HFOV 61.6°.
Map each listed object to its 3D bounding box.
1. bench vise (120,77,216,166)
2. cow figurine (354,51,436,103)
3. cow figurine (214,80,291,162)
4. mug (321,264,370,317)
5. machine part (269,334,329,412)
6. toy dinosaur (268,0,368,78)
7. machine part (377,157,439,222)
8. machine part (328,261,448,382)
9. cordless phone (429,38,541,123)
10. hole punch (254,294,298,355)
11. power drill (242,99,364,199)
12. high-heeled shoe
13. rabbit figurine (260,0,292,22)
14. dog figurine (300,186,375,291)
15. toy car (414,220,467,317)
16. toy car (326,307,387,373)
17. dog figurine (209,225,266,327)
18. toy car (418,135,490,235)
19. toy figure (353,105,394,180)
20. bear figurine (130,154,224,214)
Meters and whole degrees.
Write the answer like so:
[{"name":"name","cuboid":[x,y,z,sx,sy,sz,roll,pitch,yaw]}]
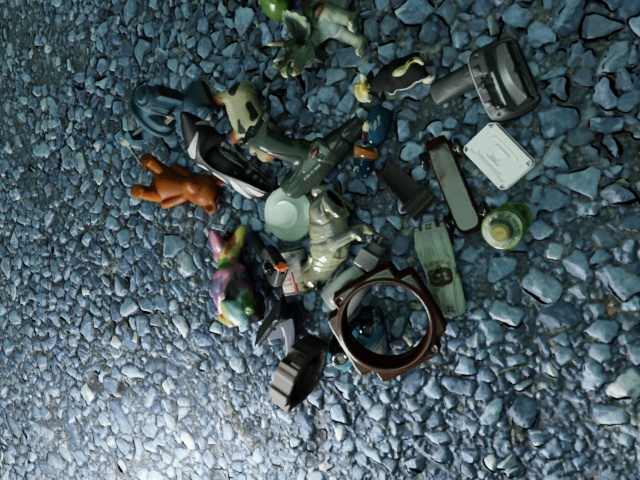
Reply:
[{"name":"bench vise","cuboid":[-0.367,-0.286,1.249,0.241,0.223,0.129,-30,90,27]},{"name":"cow figurine","cuboid":[0.136,-0.315,1.064,0.167,0.098,0.068,-18,97,27]},{"name":"cow figurine","cuboid":[-0.148,-0.269,1.223,0.127,0.085,0.195,-25,87,34]},{"name":"mug","cuboid":[0.061,0.103,1.171,0.081,0.109,0.107,44,102,22]},{"name":"machine part","cuboid":[-0.046,0.298,1.218,0.056,0.179,0.179,28,110,21]},{"name":"toy dinosaur","cuboid":[0.024,-0.511,1.082,0.192,0.131,0.404,22,102,21]},{"name":"machine part","cuboid":[0.173,-0.109,1.114,0.139,0.039,0.084,49,121,9]},{"name":"machine part","cuboid":[0.133,0.160,1.065,0.201,0.087,0.201,-31,91,14]},{"name":"cordless phone","cuboid":[0.301,-0.277,1.011,0.184,0.089,0.146,-22,89,39]},{"name":"hole punch","cuboid":[-0.084,0.203,1.247,0.092,0.142,0.115,30,103,-6]},{"name":"power drill","cuboid":[-0.045,-0.212,1.139,0.207,0.086,0.232,26,115,-28]},{"name":"high-heeled shoe","cuboid":[-0.210,-0.186,1.211,0.145,0.248,0.086,17,64,44]},{"name":"rabbit figurine","cuboid":[-0.084,-0.543,1.119,0.121,0.159,0.170,13,119,14]},{"name":"dog figurine","cuboid":[-0.003,-0.002,1.164,0.190,0.121,0.172,-42,75,23]},{"name":"toy car","cuboid":[0.246,0.059,1.095,0.074,0.056,0.201,-14,93,27]},{"name":"toy car","cuboid":[0.093,0.230,1.184,0.103,0.109,0.161,42,104,-10]},{"name":"dog figurine","cuboid":[-0.202,0.078,1.266,0.192,0.108,0.219,-164,67,-69]},{"name":"toy car","cuboid":[0.264,-0.107,1.058,0.089,0.053,0.202,-25,80,23]},{"name":"toy figure","cuboid":[0.107,-0.200,1.118,0.064,0.058,0.154,19,107,-9]},{"name":"bear figurine","cuboid":[-0.342,-0.133,1.314,0.196,0.131,0.120,10,81,31]}]
